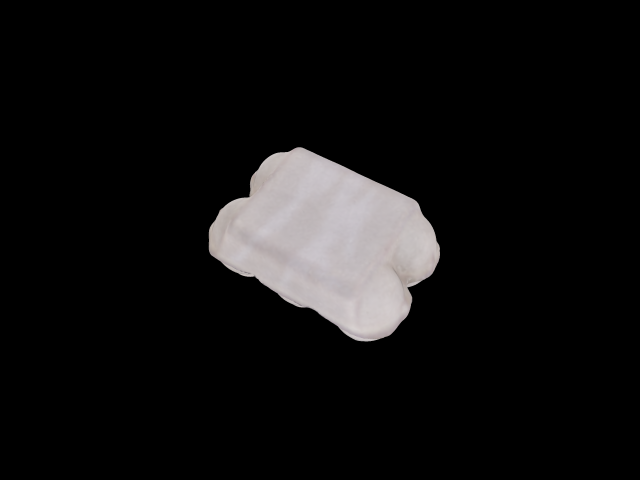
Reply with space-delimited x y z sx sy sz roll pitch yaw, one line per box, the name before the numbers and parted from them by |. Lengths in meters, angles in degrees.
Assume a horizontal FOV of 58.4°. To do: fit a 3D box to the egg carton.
egg carton | 0.004 0.001 0.400 0.150 0.069 0.107 26 60 17
